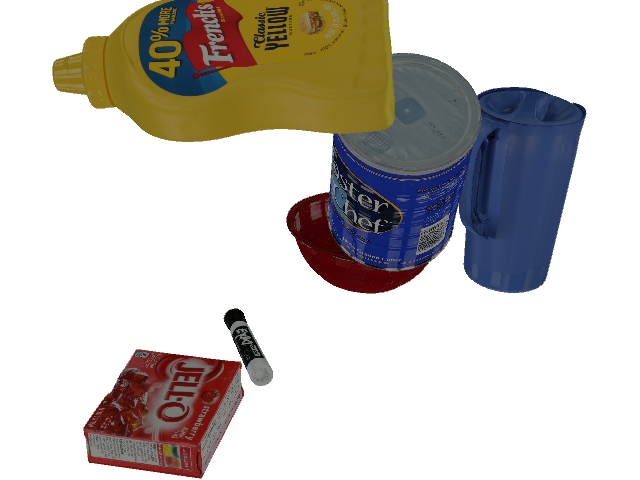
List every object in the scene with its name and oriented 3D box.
[{"bbox_3d":[0.058,-0.055,0.795,0.103,0.103,0.140,0,-31,-2],"label":"coffee can"},{"bbox_3d":[0.044,0.007,1.074,0.162,0.055,0.162,5,27,-3],"label":"bowl"},{"bbox_3d":[-0.095,0.105,0.662,0.073,0.030,0.089,6,29,13],"label":"gelatin box"},{"bbox_3d":[-0.056,-0.100,0.603,0.191,0.096,0.058,-4,-34,4],"label":"mustard bottle"},{"bbox_3d":[0.237,-0.058,1.326,0.149,0.243,0.145,3,27,0],"label":"pitcher"},{"bbox_3d":[-0.062,0.087,0.902,0.020,0.020,0.121,0,19,-16],"label":"marker"}]
